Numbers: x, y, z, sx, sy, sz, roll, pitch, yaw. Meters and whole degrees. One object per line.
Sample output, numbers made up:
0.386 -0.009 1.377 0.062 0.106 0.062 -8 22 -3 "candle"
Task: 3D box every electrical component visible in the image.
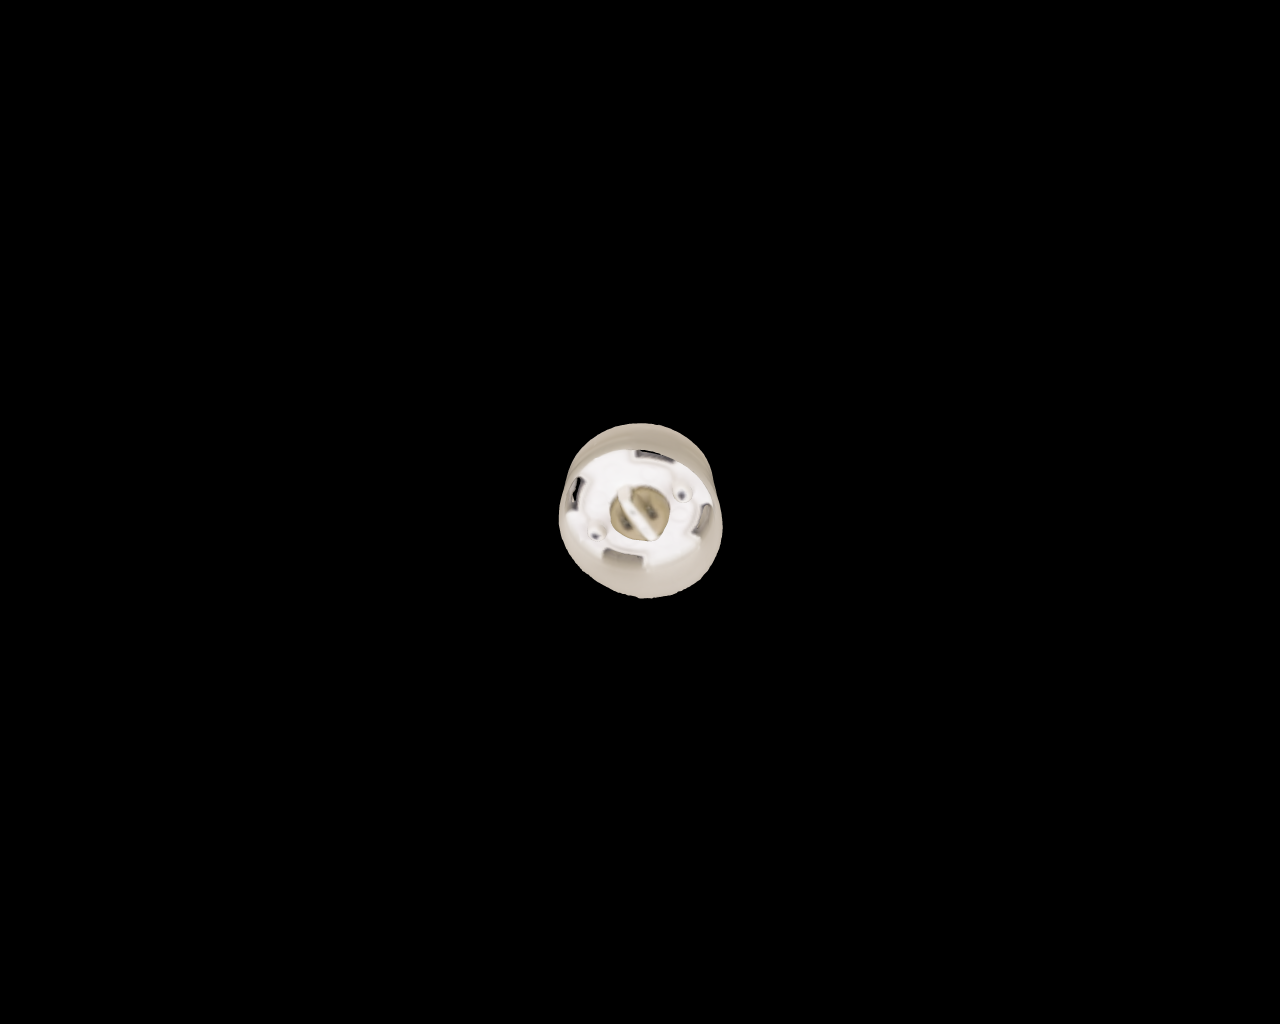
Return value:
0.001 -0.003 0.650 0.099 0.099 0.064 0 37 0 "electrical component"
